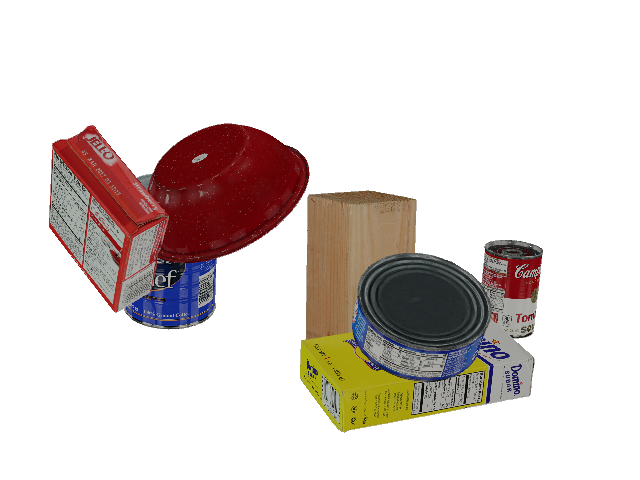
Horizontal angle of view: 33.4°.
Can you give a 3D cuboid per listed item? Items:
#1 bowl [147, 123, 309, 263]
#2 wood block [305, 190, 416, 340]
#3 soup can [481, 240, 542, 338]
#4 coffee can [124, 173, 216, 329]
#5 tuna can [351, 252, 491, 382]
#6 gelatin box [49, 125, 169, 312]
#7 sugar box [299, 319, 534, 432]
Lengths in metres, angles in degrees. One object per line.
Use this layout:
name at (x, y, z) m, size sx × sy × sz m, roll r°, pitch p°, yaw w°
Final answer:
bowl at (-0.094, -0.053, 0.937) m, size 0.162 × 0.055 × 0.162 m, roll -18°, pitch 36°, yaw 14°
wood block at (0.043, 0.053, 1.181) m, size 0.090 × 0.206 × 0.091 m, roll -5°, pitch 12°, yaw -33°
soup can at (0.224, 0.057, 1.266) m, size 0.068 × 0.102 × 0.068 m, roll 3°, pitch 16°, yaw -1°
coffee can at (-0.162, 0.010, 1.155) m, size 0.103 × 0.140 × 0.103 m, roll 4°, pitch 27°, yaw -2°
tuna can at (0.063, 0.049, 0.680) m, size 0.086 × 0.034 × 0.086 m, roll 5°, pitch 41°, yaw -5°
gelatin box at (-0.124, -0.012, 0.617) m, size 0.030 × 0.073 × 0.089 m, roll -31°, pitch -20°, yaw -31°
sugar box at (0.080, 0.107, 0.899) m, size 0.176 × 0.048 × 0.093 m, roll -10°, pitch 26°, yaw -20°
